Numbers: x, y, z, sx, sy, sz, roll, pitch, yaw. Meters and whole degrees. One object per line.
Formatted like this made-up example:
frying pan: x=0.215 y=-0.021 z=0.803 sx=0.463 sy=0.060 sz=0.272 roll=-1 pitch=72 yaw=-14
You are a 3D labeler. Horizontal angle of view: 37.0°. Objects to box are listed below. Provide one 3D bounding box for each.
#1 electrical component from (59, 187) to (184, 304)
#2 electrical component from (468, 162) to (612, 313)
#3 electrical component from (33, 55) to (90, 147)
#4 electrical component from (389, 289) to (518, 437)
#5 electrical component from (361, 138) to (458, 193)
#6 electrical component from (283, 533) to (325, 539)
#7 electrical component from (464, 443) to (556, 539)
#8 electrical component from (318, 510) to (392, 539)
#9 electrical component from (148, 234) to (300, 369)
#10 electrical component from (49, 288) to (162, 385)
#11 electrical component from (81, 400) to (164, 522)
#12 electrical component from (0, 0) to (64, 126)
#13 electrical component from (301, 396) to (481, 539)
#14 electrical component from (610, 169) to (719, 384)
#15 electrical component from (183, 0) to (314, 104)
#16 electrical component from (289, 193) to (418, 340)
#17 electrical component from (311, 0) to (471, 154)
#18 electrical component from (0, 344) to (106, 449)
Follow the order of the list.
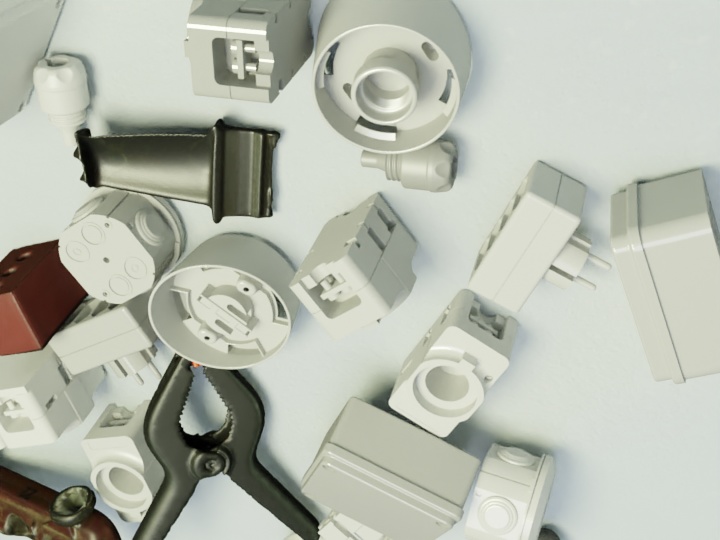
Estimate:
electrical component: x=-0.173 y=-0.020 z=0.779 sx=0.080 sy=0.051 sz=0.080 roll=8 pitch=123 yaw=12
electrical component: x=0.124 y=-0.012 z=0.695 sx=0.076 sy=0.047 sz=0.083 roll=28 pitch=125 yaw=-1
electrical component: x=-0.203 y=-0.114 z=0.740 sx=0.035 sy=0.035 sz=0.061 roll=8 pitch=126 yaw=12
electrical component: x=0.065 y=0.069 z=0.759 sx=0.050 sy=0.055 sz=0.089 roll=32 pitch=125 yaw=-4
electrical component: x=0.031 y=-0.069 z=0.696 sx=0.061 sy=0.035 sz=0.035 roll=7 pitch=123 yaw=15
electrical component: x=-0.044 y=0.254 z=0.911 sx=0.055 sy=0.055 sz=0.047 roll=3 pitch=118 yaw=15
electrical component: x=0.112 y=0.170 z=0.795 sx=0.051 sy=0.080 sz=0.080 roll=16 pitch=125 yaw=14
electrical component: x=0.005 y=0.209 z=0.873 sx=0.055 sy=0.048 sz=0.066 roll=41 pitch=124 yaw=-1
electrical component: x=-0.094 y=0.025 z=0.775 sx=0.099 sy=0.064 sz=0.099 roll=8 pitch=123 yaw=12
electrical component: x=-0.182 y=0.058 z=0.833 sx=0.083 sy=0.047 sz=0.075 roll=-20 pitch=113 yaw=27
electrical component: x=-0.187 y=0.162 z=0.895 sx=0.050 sy=0.055 sz=0.089 roll=-8 pitch=118 yaw=22
electrical component: x=-0.254 y=-0.139 z=0.695 sx=0.056 sy=0.108 sz=0.108 roll=33 pitch=125 yaw=-2
electrical component: x=0.020 y=0.153 z=0.802 sx=0.109 sy=0.056 sz=0.108 roll=27 pitch=154 yaw=0
electrical component: x=0.197 y=0.005 z=0.665 sx=0.057 sy=0.078 sz=0.113 roll=-14 pitch=116 yaw=21
electrical component: x=-0.068 y=-0.141 z=0.647 sx=0.056 sy=0.089 sz=0.050 roll=8 pitch=123 yaw=12
electrical component: x=0.000 y=0.000 z=0.715 sx=0.050 sy=0.089 sz=0.055 roll=-29 pitch=109 yaw=30
electrical component: x=0.018 y=-0.123 z=0.659 sx=0.099 sy=0.064 sz=0.099 roll=5 pitch=131 yaw=6
electrical component: x=-0.294 y=0.101 z=0.869 sx=0.150 sy=0.089 sz=0.061 roll=-10 pitch=118 yaw=22
